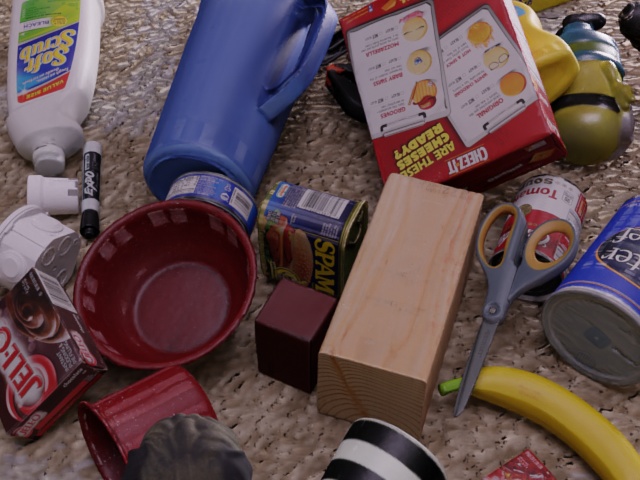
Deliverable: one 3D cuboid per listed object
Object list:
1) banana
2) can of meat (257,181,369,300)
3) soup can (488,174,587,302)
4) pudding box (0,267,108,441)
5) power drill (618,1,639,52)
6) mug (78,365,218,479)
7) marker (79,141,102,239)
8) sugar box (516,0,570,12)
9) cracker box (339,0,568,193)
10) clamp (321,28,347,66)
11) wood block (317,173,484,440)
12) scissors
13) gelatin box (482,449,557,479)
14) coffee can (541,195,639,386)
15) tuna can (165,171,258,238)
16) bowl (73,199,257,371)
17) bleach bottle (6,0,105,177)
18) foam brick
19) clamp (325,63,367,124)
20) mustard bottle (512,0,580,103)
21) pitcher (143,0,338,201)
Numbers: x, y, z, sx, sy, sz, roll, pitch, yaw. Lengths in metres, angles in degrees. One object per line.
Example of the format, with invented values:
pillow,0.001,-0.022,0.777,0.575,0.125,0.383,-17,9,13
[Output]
banana,0.194,0.153,0.861,0.198,0.037,0.069,29,58,22
can of meat,-0.006,0.001,0.947,0.084,0.102,0.057,17,49,16
soup can,0.200,-0.003,0.975,0.068,0.068,0.102,18,51,14
pudding box,-0.234,0.093,0.875,0.090,0.039,0.114,-44,53,9
power drill,0.362,-0.130,1.046,0.184,0.057,0.187,30,49,-26
mug,-0.136,0.146,0.833,0.081,0.093,0.117,-26,27,-28
marker,-0.223,-0.049,1.039,0.020,0.020,0.121,-4,49,-5
sugar box,0.247,-0.308,1.227,0.176,0.093,0.048,-24,54,-20
cracker box,0.123,-0.148,1.022,0.164,0.072,0.214,-24,65,21
clamp,0.084,-0.258,1.179,0.036,0.165,0.209,57,32,-3
wood block,0.071,0.052,0.910,0.090,0.091,0.206,14,51,11
scissors,0.164,0.054,0.883,0.096,0.016,0.201,-5,56,22
gelatin box,0.159,0.214,0.811,0.073,0.030,0.089,-28,54,-22
coffee can,0.269,0.041,0.916,0.103,0.103,0.140,30,54,23
tuna can,-0.101,-0.021,0.974,0.086,0.086,0.033,10,51,8
bowl,-0.126,0.047,0.919,0.162,0.055,0.162,-5,61,10
bleach bottle,-0.274,-0.167,1.114,0.102,0.068,0.251,-9,52,-4
foam brick,-0.020,0.080,0.893,0.053,0.078,0.051,21,53,16
clamp,0.089,-0.147,1.120,0.171,0.039,0.120,33,49,16
mustard bottle,0.191,-0.203,1.120,0.096,0.058,0.192,-35,37,10
pitcher,-0.080,-0.142,1.047,0.145,0.149,0.242,17,53,-1
